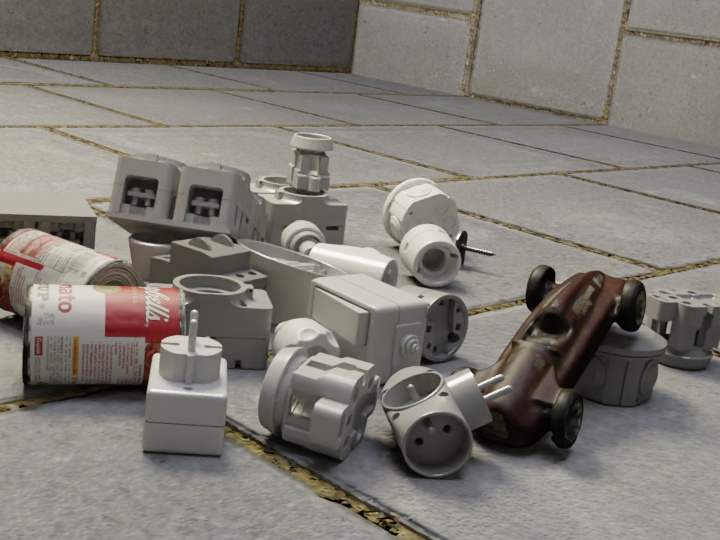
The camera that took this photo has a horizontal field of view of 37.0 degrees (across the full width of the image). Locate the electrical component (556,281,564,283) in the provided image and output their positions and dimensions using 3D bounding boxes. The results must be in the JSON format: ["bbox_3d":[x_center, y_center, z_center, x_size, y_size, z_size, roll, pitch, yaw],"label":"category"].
[{"bbox_3d":[0.204,0.033,0.987,0.077,0.044,0.079,11,15,17],"label":"electrical component"}]

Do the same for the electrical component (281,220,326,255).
[{"bbox_3d":[-0.055,-0.023,1.081,0.043,0.043,0.062,3,17,-16],"label":"electrical component"}]

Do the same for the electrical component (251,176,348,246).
[{"bbox_3d":[-0.119,-0.063,1.167,0.186,0.060,0.105,-1,16,-28],"label":"electrical component"}]

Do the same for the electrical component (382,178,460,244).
[{"bbox_3d":[0.070,-0.059,1.209,0.080,0.080,0.051,1,21,-23],"label":"electrical component"}]

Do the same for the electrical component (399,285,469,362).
[{"bbox_3d":[0.052,0.041,0.865,0.055,0.055,0.047,-6,16,-41],"label":"electrical component"}]

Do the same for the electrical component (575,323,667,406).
[{"bbox_3d":[0.194,0.068,0.835,0.080,0.051,0.080,7,15,-2],"label":"electrical component"}]

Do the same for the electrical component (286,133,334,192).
[{"bbox_3d":[-0.055,-0.119,1.175,0.048,0.055,0.066,2,16,-20],"label":"electrical component"}]

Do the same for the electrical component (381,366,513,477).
[{"bbox_3d":[0.057,0.086,0.677,0.079,0.044,0.077,-24,18,-1],"label":"electrical component"}]

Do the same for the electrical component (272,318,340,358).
[{"bbox_3d":[-0.044,0.055,0.784,0.043,0.043,0.062,0,15,-26],"label":"electrical component"}]

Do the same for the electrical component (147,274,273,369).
[{"bbox_3d":[-0.113,0.037,0.795,0.089,0.055,0.050,4,15,-14],"label":"electrical component"}]

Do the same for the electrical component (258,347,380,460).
[{"bbox_3d":[-0.027,0.080,0.670,0.057,0.058,0.078,14,16,16],"label":"electrical component"}]

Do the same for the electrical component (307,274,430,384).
[{"bbox_3d":[0.005,0.046,0.807,0.061,0.061,0.096,-5,19,-40],"label":"electrical component"}]

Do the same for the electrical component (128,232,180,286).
[{"bbox_3d":[-0.175,0.000,0.907,0.045,0.055,0.045,7,15,-2],"label":"electrical component"}]

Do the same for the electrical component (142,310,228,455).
[{"bbox_3d":[-0.104,0.064,0.656,0.047,0.076,0.065,5,15,-9],"label":"electrical component"}]

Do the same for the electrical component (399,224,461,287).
[{"bbox_3d":[0.072,-0.013,1.085,0.055,0.055,0.047,4,18,-14],"label":"electrical component"}]

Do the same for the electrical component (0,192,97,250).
[{"bbox_3d":[-0.314,-0.029,0.939,0.150,0.061,0.089,1,16,-23],"label":"electrical component"}]

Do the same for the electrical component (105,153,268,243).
[{"bbox_3d":[-0.149,-0.052,0.978,0.105,0.060,0.186,8,-8,4],"label":"electrical component"}]

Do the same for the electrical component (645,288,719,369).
[{"bbox_3d":[0.280,0.051,0.932,0.078,0.057,0.058,0,16,-26],"label":"electrical component"}]

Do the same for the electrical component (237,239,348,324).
[{"bbox_3d":[-0.058,0.009,0.911,0.099,0.064,0.099,7,15,-2],"label":"electrical component"}]

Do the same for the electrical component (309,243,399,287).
[{"bbox_3d":[0.000,0.000,1.017,0.077,0.043,0.079,13,15,22],"label":"electrical component"}]
